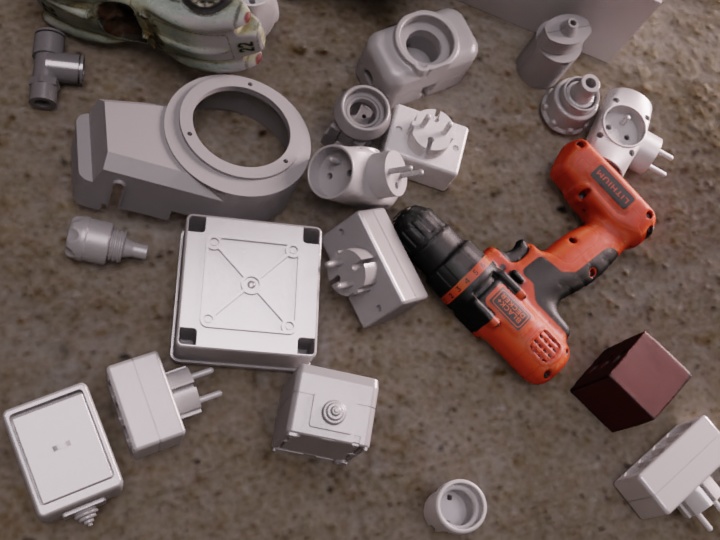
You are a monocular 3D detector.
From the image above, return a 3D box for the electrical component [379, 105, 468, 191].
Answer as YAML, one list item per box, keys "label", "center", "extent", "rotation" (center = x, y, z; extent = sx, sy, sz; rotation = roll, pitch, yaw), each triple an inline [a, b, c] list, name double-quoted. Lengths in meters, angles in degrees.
- label: "electrical component"
  center: [0.056, -0.110, 0.901]
  extent: [0.066, 0.076, 0.047]
  rotation: [18, 69, -7]

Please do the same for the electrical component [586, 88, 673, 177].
- label: "electrical component"
  center: [0.243, -0.111, 0.962]
  extent: [0.079, 0.044, 0.077]
  rotation: [29, 68, -2]

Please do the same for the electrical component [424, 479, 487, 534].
- label: "electrical component"
  center: [0.071, 0.183, 0.825]
  extent: [0.040, 0.046, 0.040]
  rotation: [4, 72, -12]

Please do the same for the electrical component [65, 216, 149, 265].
- label: "electrical component"
  center: [-0.196, -0.020, 0.836]
  extent: [0.061, 0.035, 0.035]
  rotation: [13, 70, -11]

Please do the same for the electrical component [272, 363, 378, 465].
- label: "electrical component"
  center: [-0.025, 0.104, 0.801]
  extent: [0.062, 0.096, 0.061]
  rotation: [13, 70, -9]

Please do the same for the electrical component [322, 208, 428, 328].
- label: "electrical component"
  center: [0.000, 0.000, 0.850]
  extent: [0.076, 0.047, 0.083]
  rotation: [-11, 72, -53]

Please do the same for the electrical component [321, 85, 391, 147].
- label: "electrical component"
  center: [-0.002, -0.124, 0.903]
  extent: [0.048, 0.055, 0.066]
  rotation: [35, 68, 0]

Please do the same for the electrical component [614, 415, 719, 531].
- label: "electrical component"
  center: [0.267, 0.175, 0.872]
  extent: [0.083, 0.047, 0.075]
  rotation: [-36, 83, -21]

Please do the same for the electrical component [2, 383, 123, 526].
- label: "electrical component"
  center: [-0.209, 0.136, 0.767]
  extent: [0.062, 0.061, 0.096]
  rotation: [-20, 78, -18]

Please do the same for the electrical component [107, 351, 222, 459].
- label: "electrical component"
  center: [-0.143, 0.095, 0.804]
  extent: [0.077, 0.047, 0.065]
  rotation: [-18, 77, -18]

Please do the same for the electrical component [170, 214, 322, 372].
- label: "electrical component"
  center: [-0.088, 0.019, 0.836]
  extent: [0.109, 0.056, 0.108]
  rotation: [6, 71, -11]

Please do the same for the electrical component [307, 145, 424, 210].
- label: "electrical component"
  center: [0.011, -0.075, 0.862]
  extent: [0.079, 0.077, 0.044]
  rotation: [-6, 82, 30]

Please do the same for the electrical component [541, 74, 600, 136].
- label: "electrical component"
  center: [0.192, -0.151, 0.953]
  extent: [0.048, 0.062, 0.048]
  rotation: [4, 72, -12]

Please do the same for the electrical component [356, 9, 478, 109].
- label: "electrical component"
  center: [0.051, -0.185, 0.933]
  extent: [0.095, 0.059, 0.053]
  rotation: [-23, 79, -19]

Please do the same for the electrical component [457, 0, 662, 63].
- label: "electrical component"
  center: [0.168, -0.270, 0.963]
  extent: [0.186, 0.105, 0.060]
  rotation: [21, 69, -6]

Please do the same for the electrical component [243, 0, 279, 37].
- label: "electrical component"
  center: [-0.106, -0.235, 0.904]
  extent: [0.044, 0.077, 0.079]
  rotation: [-26, 80, -19]

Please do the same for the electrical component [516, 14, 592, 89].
- label: "electrical component"
  center: [0.173, -0.198, 0.954]
  extent: [0.043, 0.081, 0.043]
  rotation: [4, 72, -12]
